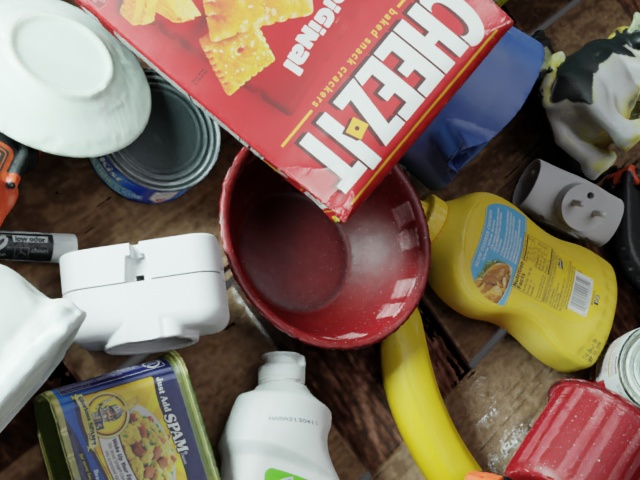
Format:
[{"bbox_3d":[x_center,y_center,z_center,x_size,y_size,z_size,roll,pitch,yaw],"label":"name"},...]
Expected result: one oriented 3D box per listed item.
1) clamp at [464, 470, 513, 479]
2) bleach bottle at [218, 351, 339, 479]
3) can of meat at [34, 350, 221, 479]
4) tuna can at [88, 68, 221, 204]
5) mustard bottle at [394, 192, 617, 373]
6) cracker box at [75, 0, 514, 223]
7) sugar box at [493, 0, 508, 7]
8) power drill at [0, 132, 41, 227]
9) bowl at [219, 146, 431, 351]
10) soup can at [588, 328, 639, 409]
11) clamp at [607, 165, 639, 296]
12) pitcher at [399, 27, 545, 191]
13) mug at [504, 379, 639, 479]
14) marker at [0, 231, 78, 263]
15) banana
[{"bbox_3d":[0.149,0.225,0.736,0.120,0.039,0.171,-32,111,-44],"label":"clamp"},{"bbox_3d":[-0.016,0.195,0.656,0.102,0.068,0.251,14,65,-34],"label":"bleach bottle"},{"bbox_3d":[-0.114,0.126,0.629,0.083,0.058,0.102,-14,81,-31],"label":"can of meat"},{"bbox_3d":[-0.111,-0.068,0.707,0.086,0.034,0.086,10,70,-27],"label":"tuna can"},{"bbox_3d":[0.134,0.019,0.802,0.191,0.058,0.096,30,63,-18],"label":"mustard bottle"},{"bbox_3d":[-0.016,-0.139,0.657,0.213,0.072,0.164,40,91,-5],"label":"cracker box"},{"bbox_3d":[0.165,-0.279,0.926,0.093,0.048,0.176,46,59,-8],"label":"sugar box"},{"bbox_3d":[-0.252,-0.080,0.610,0.187,0.057,0.184,26,49,-17],"label":"power drill"},{"bbox_3d":[-0.005,0.001,0.731,0.161,0.055,0.162,10,69,-27],"label":"bowl"},{"bbox_3d":[0.245,0.101,0.800,0.068,0.102,0.068,0,78,2],"label":"soup can"},{"bbox_3d":[0.307,0.034,0.908,0.164,0.036,0.210,-14,81,-33],"label":"clamp"},{"bbox_3d":[0.030,-0.160,0.771,0.242,0.149,0.145,35,80,-12],"label":"pitcher"},{"bbox_3d":[0.190,0.169,0.776,0.081,0.093,0.117,-49,136,-27],"label":"mug"},{"bbox_3d":[-0.206,0.003,0.639,0.120,0.020,0.020,4,72,-29],"label":"marker"},{"bbox_3d":[0.084,0.126,0.752,0.069,0.037,0.198,-15,82,-32],"label":"banana"}]
